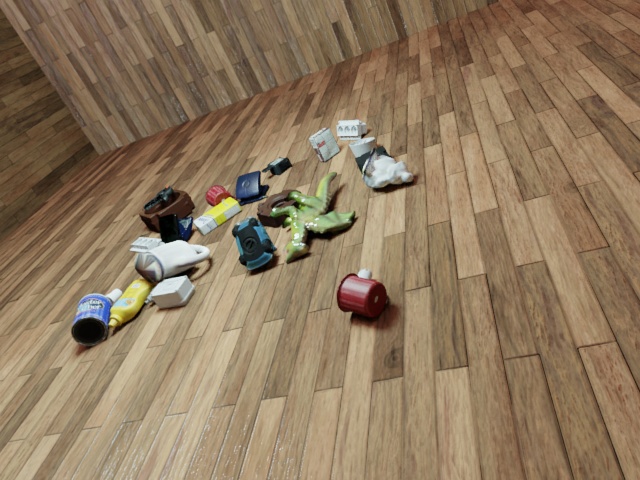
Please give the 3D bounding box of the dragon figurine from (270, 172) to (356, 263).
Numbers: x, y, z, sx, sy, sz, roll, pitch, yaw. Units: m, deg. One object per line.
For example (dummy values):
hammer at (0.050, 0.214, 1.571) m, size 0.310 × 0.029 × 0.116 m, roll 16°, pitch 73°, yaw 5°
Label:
dragon figurine at (0.005, -0.082, 1.624) m, size 0.245 × 0.119 × 0.417 m, roll 23°, pitch 54°, yaw 34°

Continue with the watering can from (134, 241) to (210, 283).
watering can at (-0.525, 0.061, 1.746) m, size 0.347 × 0.103 × 0.227 m, roll 4°, pitch 19°, yaw 43°

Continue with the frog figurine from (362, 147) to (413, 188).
frog figurine at (0.223, -0.214, 1.664) m, size 0.160 × 0.120 × 0.140 m, roll 23°, pitch 34°, yaw 9°
